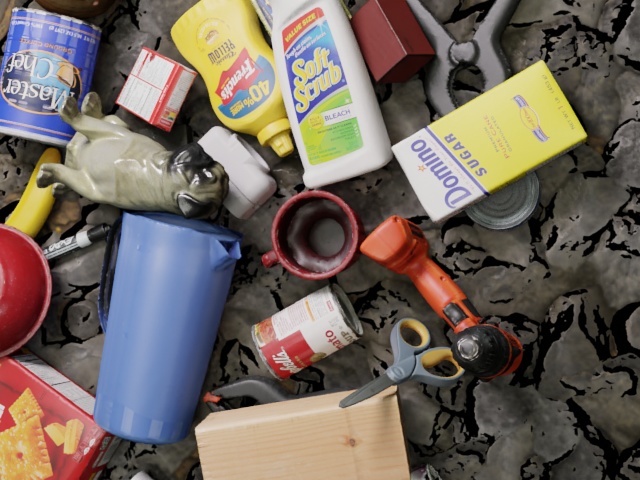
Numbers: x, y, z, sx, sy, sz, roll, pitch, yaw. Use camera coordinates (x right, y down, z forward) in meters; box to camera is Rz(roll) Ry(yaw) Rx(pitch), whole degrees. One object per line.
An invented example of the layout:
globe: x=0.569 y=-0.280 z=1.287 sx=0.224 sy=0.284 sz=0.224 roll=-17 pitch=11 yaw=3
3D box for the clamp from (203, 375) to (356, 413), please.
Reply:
clamp: x=-0.040 y=0.189 z=1.170 sx=0.171 sy=0.039 sz=0.120 roll=27 pitch=89 yaw=6

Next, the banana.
banana: x=-0.361 y=-0.020 z=1.251 sx=0.198 sy=0.037 sz=0.069 roll=-43 pitch=82 yaw=9

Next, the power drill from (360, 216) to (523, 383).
power drill: x=0.122 y=0.062 z=1.071 sx=0.057 sy=0.184 sz=0.188 roll=-42 pitch=71 yaw=8

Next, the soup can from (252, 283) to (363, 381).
soup can: x=-0.013 y=0.098 z=1.150 sx=0.102 sy=0.068 sz=0.068 roll=-29 pitch=82 yaw=10

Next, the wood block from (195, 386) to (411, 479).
wood block: x=-0.014 y=0.214 z=1.104 sx=0.206 sy=0.090 sz=0.091 roll=-10 pitch=90 yaw=5

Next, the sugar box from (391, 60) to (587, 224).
sugar box: x=0.171 y=-0.098 z=1.087 sx=0.176 sy=0.048 sz=0.093 roll=-30 pitch=82 yaw=9

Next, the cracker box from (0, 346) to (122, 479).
cracker box: x=-0.351 y=0.223 z=1.224 sx=0.214 sy=0.072 sz=0.164 roll=33 pitch=95 yaw=12

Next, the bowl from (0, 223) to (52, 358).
bowl: x=-0.385 y=0.053 z=1.190 sx=0.162 sy=0.055 sz=0.162 roll=-1 pitch=78 yaw=7

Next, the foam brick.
foam brick: x=0.074 y=-0.212 z=1.127 sx=0.051 sy=0.052 sz=0.078 roll=-38 pitch=72 yaw=40

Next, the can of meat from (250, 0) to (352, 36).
can of meat: x=-0.024 y=-0.260 z=1.169 sx=0.084 sy=0.057 sz=0.102 roll=-30 pitch=82 yaw=12

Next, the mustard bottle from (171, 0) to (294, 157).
mustard bottle: x=-0.082 y=-0.177 z=1.178 sx=0.096 sy=0.058 sz=0.191 roll=-32 pitch=82 yaw=19

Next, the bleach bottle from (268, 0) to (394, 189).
bleach bottle: x=-0.007 y=-0.187 z=1.119 sx=0.103 sy=0.068 sz=0.251 roll=-16 pitch=102 yaw=22

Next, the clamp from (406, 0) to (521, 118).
clamp: x=0.146 y=-0.203 z=1.137 sx=0.165 sy=0.036 sz=0.210 roll=4 pitch=93 yaw=23

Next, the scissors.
scissors: x=0.070 y=0.122 z=1.082 sx=0.096 sy=0.201 sz=0.016 roll=55 pitch=128 yaw=31

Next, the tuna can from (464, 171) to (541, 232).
tuna can: x=0.189 y=-0.052 z=1.125 sx=0.086 sy=0.033 sz=0.086 roll=0 pitch=89 yaw=13

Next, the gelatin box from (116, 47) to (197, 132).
gelatin box: x=-0.184 y=-0.170 z=1.198 sx=0.089 sy=0.030 sz=0.073 roll=32 pitch=97 yaw=47

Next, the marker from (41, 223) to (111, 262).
marker: x=-0.296 y=0.008 z=1.244 sx=0.121 sy=0.020 sz=0.020 roll=-22 pitch=84 yaw=12

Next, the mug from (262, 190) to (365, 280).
mug: x=-0.008 y=0.001 z=1.144 sx=0.117 sy=0.081 sz=0.093 roll=-29 pitch=83 yaw=11

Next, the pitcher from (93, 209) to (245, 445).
pitcher: x=-0.179 y=0.090 z=1.167 sx=0.145 sy=0.149 sz=0.243 roll=12 pitch=95 yaw=-9

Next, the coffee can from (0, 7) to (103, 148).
coffee can: x=-0.311 y=-0.181 z=1.210 sx=0.103 sy=0.102 sz=0.140 roll=12 pitch=91 yaw=13
